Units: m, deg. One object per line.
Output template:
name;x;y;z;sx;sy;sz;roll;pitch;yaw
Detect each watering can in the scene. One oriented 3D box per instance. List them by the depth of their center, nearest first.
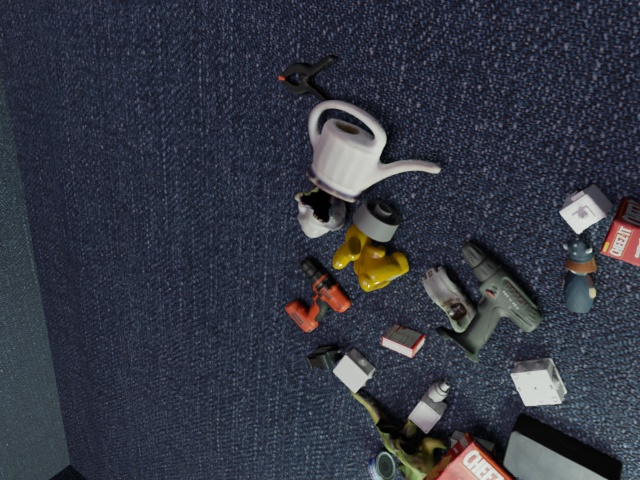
watering can;0.097;-0.182;1.207;0.351;0.105;0.219;37;127;21

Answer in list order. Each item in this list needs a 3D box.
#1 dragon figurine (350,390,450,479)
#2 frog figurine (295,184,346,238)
dragon figurine;0.234;0.594;1.422;0.414;0.123;0.238;29;133;47
frog figurine;0.004;-0.068;1.346;0.138;0.124;0.156;22;159;15
